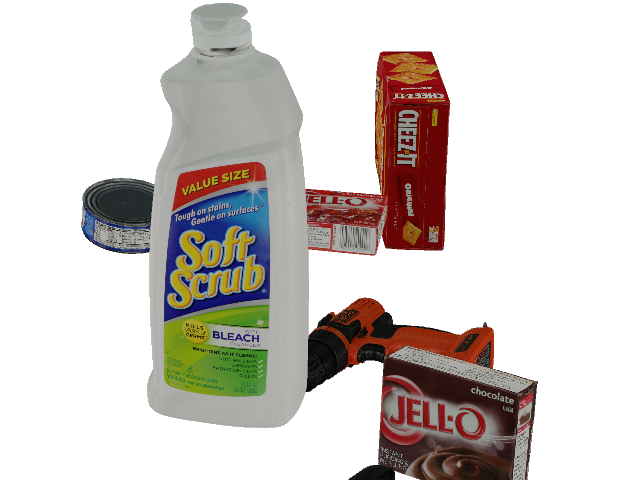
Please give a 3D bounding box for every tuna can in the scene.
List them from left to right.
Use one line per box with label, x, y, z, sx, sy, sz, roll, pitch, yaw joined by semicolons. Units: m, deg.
tuna can;-0.179;-0.023;0.992;0.086;0.034;0.086;8;30;-5

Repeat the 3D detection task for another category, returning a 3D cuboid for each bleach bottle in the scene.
bleach bottle;-0.058;-0.011;0.614;0.103;0.251;0.068;6;30;12

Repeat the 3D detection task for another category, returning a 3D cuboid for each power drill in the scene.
power drill;0.074;0.121;1.114;0.188;0.057;0.184;11;26;27

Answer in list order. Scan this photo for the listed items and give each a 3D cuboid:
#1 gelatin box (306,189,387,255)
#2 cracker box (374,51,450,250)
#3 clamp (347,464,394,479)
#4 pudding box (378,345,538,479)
gelatin box;0.009;-0.018;0.914;0.089;0.030;0.073;6;24;9
cracker box;0.098;-0.106;1.183;0.072;0.164;0.213;0;24;2
clamp;-0.035;0.200;0.633;0.210;0.036;0.164;-5;28;1
pudding box;0.099;0.134;0.784;0.114;0.090;0.039;11;19;30
